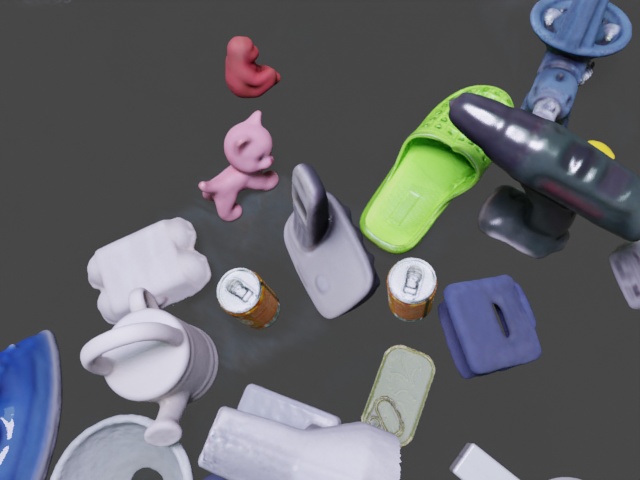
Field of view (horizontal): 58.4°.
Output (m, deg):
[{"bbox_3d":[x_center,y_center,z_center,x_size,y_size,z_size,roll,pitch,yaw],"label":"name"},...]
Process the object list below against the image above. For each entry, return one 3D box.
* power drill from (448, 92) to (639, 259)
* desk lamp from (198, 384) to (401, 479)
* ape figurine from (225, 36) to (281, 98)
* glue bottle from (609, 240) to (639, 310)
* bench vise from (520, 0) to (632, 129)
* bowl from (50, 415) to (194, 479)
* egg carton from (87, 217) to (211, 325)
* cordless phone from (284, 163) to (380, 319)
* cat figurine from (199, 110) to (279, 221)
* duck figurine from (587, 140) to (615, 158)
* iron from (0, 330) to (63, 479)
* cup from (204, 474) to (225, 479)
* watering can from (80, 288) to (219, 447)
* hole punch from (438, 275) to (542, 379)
[{"bbox_3d":[0.238,-0.058,0.633,0.229,0.208,0.076,28,77,15],"label":"power drill"},{"bbox_3d":[-0.024,0.221,0.571,0.203,0.214,0.118,17,75,13],"label":"desk lamp"},{"bbox_3d":[-0.103,-0.248,0.802,0.076,0.092,0.077,-28,70,-2],"label":"ape figurine"},{"bbox_3d":[0.364,0.021,0.610,0.037,0.173,0.078,-14,70,3],"label":"glue bottle"},{"bbox_3d":[0.314,-0.237,0.678,0.121,0.220,0.207,4,72,9],"label":"bench vise"},{"bbox_3d":[-0.212,0.286,0.647,0.167,0.075,0.167,-2,71,7],"label":"bowl"},{"bbox_3d":[-0.218,0.041,0.732,0.150,0.069,0.107,-26,70,-2],"label":"egg carton"},{"bbox_3d":[0.006,0.002,0.655,0.094,0.185,0.147,-29,70,-3],"label":"cordless phone"},{"bbox_3d":[-0.105,-0.099,0.739,0.128,0.118,0.067,-43,72,-8],"label":"cat figurine"},{"bbox_3d":[0.329,-0.087,0.697,0.104,0.086,0.077,15,74,12],"label":"duck figurine"},{"bbox_3d":[-0.389,0.220,0.656,0.118,0.141,0.258,7,73,10],"label":"iron"},{"bbox_3d":[-0.100,0.302,0.616,0.118,0.095,0.091,-34,71,-5],"label":"cup"},{"bbox_3d":[-0.183,0.133,0.630,0.101,0.194,0.172,-41,71,-7],"label":"watering can"},{"bbox_3d":[0.194,0.094,0.651,0.101,0.091,0.108,-17,70,1],"label":"hole punch"}]
